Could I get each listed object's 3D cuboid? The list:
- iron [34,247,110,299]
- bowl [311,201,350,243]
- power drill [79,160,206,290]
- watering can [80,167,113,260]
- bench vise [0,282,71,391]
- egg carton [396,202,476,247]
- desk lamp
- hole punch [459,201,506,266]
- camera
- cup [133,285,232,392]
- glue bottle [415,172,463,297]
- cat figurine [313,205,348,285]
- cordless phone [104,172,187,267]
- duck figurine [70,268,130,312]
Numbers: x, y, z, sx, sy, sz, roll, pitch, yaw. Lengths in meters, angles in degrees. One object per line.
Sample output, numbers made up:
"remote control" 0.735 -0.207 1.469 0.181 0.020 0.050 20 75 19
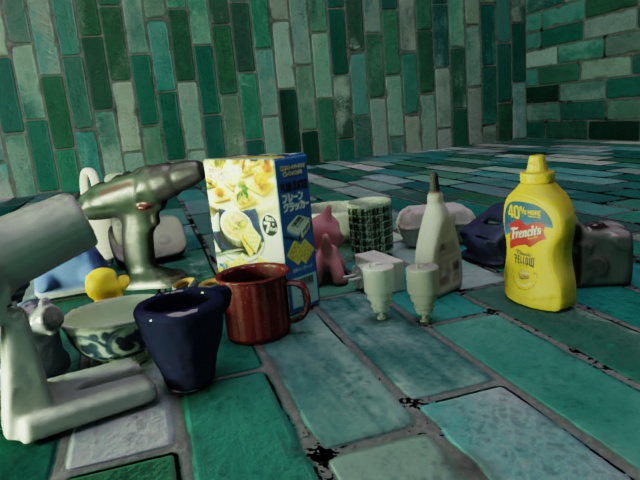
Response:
"iron" -0.440 0.013 1.018 0.119 0.141 0.257 -9 13 -16
"bowl" 0.028 -0.033 1.189 0.167 0.075 0.167 -5 13 1
"power drill" -0.289 -0.025 0.973 0.229 0.208 0.076 -3 13 9
"watering can" -0.489 -0.057 1.225 0.100 0.194 0.173 3 15 31
"bench vise" -0.359 0.051 0.638 0.207 0.220 0.121 -2 13 12
"egg carton" 0.225 -0.031 1.112 0.150 0.069 0.107 -5 13 0
"desk lamp" -0.279 0.070 0.534 0.204 0.214 0.117 -13 15 -30
"hole punch" 0.294 -0.012 0.953 0.101 0.091 0.108 -10 14 -20
"camera" 0.363 0.002 0.838 0.143 0.101 0.137 -3 13 10
"cup" -0.133 0.103 0.604 0.091 0.095 0.118 3 15 33
"glue bottle" 0.165 -0.010 0.805 0.078 0.173 0.037 -16 17 -39
"cat figurine" 0.009 0.003 0.936 0.067 0.118 0.128 -5 13 1
"cordless phone" -0.353 -0.047 1.149 0.148 0.185 0.093 -12 14 -27
"duck figurine" -0.298 0.082 0.782 0.077 0.086 0.105 3 15 33
